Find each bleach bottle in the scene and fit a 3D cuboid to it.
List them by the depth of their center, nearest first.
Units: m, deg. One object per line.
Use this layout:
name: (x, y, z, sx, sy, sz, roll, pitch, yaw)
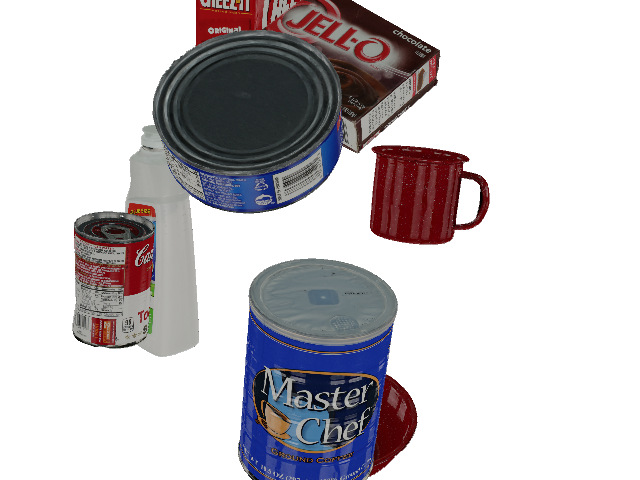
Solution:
bleach bottle: (-0.179, -0.004, 1.159, 0.067, 0.251, 0.103, -18, 31, -36)

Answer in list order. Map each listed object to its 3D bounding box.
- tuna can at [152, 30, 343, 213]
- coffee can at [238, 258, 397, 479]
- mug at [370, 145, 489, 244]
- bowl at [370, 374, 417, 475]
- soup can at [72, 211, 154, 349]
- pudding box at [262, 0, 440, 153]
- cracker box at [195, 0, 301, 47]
tuna can: (-0.032, -0.055, 0.492, 0.086, 0.086, 0.034, 0, -34, 5)
coffee can: (-0.004, 0.098, 0.764, 0.103, 0.140, 0.103, 5, 29, -3)
mug: (0.102, -0.042, 1.012, 0.117, 0.081, 0.093, 9, 12, 16)
bowl: (0.016, 0.194, 1.080, 0.162, 0.055, 0.162, 0, 33, 0)
soup can: (-0.180, 0.034, 0.922, 0.068, 0.102, 0.068, 6, 20, -2)
pudding box: (0.013, -0.122, 0.744, 0.114, 0.090, 0.039, 36, -26, 24)
cracker box: (-0.060, -0.163, 1.065, 0.072, 0.214, 0.164, 11, 21, 18)
